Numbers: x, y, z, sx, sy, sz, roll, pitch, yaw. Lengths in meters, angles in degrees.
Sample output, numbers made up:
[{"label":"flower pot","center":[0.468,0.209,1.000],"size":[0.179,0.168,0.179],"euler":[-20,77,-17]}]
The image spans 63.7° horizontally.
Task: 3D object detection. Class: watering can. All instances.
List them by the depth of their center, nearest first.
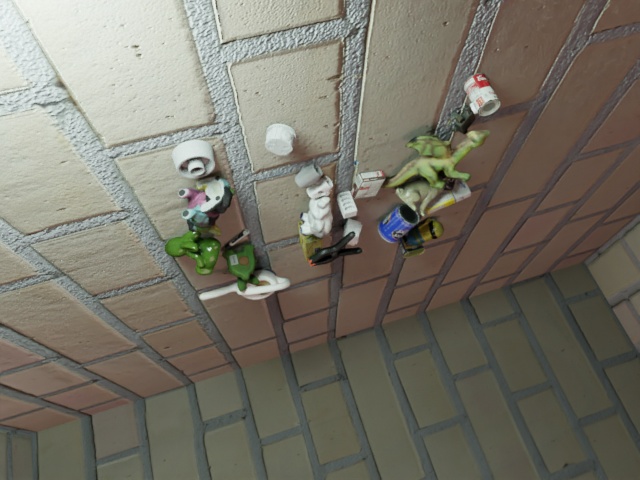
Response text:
[{"label":"watering can","center":[-0.290,0.182,2.039],"size":[0.348,0.103,0.225],"euler":[-6,6,-5]}]

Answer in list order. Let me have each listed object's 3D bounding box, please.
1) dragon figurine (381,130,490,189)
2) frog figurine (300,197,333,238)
[{"label":"dragon figurine","center":[0.347,-0.269,1.668],"size":[0.408,0.125,0.238],"euler":[-13,-33,19]},{"label":"frog figurine","center":[0.005,-0.088,1.751],"size":[0.156,0.122,0.140],"euler":[-48,8,38]}]
